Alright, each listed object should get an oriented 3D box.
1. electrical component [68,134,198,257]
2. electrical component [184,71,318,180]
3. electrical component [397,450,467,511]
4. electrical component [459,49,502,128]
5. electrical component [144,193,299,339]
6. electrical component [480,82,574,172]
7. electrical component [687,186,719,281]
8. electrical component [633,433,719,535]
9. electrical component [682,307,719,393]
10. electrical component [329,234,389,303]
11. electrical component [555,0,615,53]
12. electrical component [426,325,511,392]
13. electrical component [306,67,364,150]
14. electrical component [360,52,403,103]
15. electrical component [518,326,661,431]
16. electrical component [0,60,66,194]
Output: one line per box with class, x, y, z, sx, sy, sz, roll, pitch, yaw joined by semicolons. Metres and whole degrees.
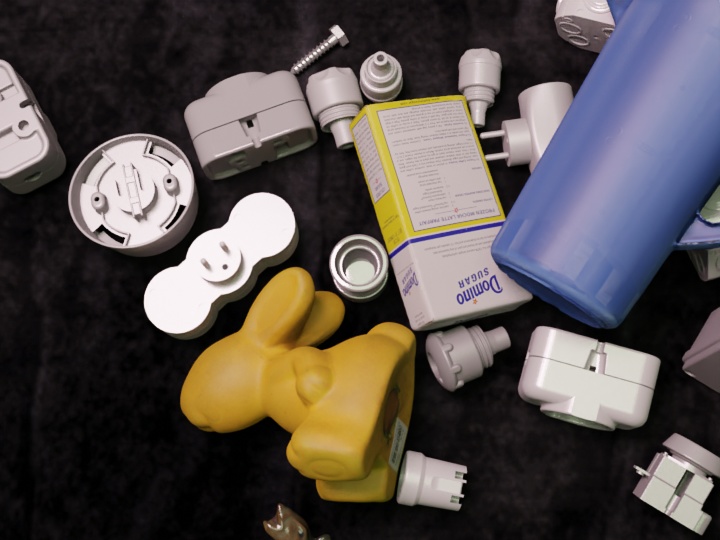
electrical component;-0.177;-0.058;0.850;0.099;0.064;0.099;0;78;2
electrical component;-0.089;-0.119;0.865;0.095;0.053;0.059;-20;78;-2
electrical component;0.054;0.160;0.810;0.046;0.040;0.040;12;79;-2
electrical component;0.097;-0.146;0.875;0.035;0.035;0.061;3;81;3
electrical component;-0.108;-0.006;0.832;0.138;0.073;0.052;-42;80;-7
electrical component;0.137;-0.104;0.860;0.079;0.043;0.077;-8;78;0
electrical component;0.279;-0.033;0.822;0.051;0.080;0.080;-16;78;4
electrical component;0.239;0.156;0.801;0.066;0.048;0.055;31;88;8
electrical component;0.306;0.069;0.785;0.109;0.108;0.056;32;78;8
electrical component;0.000;0.000;0.837;0.045;0.055;0.045;0;78;2
electrical component;0.198;-0.209;0.862;0.080;0.080;0.051;20;85;6
electrical component;0.085;0.062;0.827;0.062;0.048;0.048;-21;78;-10
electrical component;-0.018;-0.129;0.871;0.043;0.043;0.062;-15;79;-1
electrical component;0.017;-0.158;0.866;0.035;0.061;0.035;0;78;2
electrical component;0.171;0.085;0.813;0.095;0.053;0.059;15;79;5
electrical component;-0.281;-0.113;0.868;0.054;0.059;0.095;-28;79;-4
